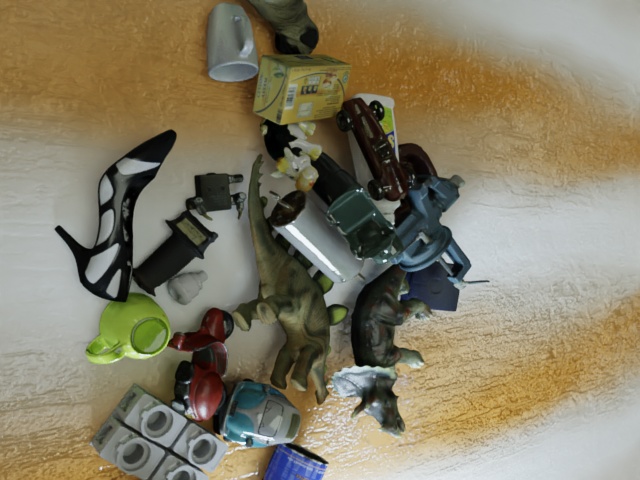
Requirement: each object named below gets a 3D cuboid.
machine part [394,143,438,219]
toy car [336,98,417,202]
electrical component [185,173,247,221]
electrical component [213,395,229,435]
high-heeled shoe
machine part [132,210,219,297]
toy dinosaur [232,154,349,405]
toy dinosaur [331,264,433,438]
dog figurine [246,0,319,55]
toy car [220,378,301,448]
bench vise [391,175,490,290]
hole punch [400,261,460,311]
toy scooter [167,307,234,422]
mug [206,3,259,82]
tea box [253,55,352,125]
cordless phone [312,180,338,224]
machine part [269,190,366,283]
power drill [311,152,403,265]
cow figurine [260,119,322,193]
[{"bbox_3d":[0.174,-0.111,1.126,0.179,0.056,0.179,-3,94,-37],"label":"machine part"},{"bbox_3d":[0.101,-0.164,0.953,0.089,0.053,0.202,-21,85,-21],"label":"toy car"},{"bbox_3d":[-0.167,-0.071,0.879,0.102,0.045,0.078,-2,96,-37],"label":"electrical component"},{"bbox_3d":[-0.162,0.303,0.928,0.094,0.021,0.063,-3,96,-44],"label":"electrical component"},{"bbox_3d":[-0.261,-0.033,0.776,0.249,0.086,0.145,-45,100,-6],"label":"high-heeled shoe"},{"bbox_3d":[-0.230,0.020,0.831,0.084,0.039,0.139,39,74,9],"label":"machine part"},{"bbox_3d":[-0.055,0.093,0.935,0.198,0.105,0.470,-43,123,-45],"label":"toy dinosaur"},{"bbox_3d":[0.120,0.170,1.069,0.192,0.131,0.404,12,78,-45],"label":"toy dinosaur"},{"bbox_3d":[-0.050,-0.392,0.868,0.190,0.172,0.121,38,82,-25],"label":"dog figurine"},{"bbox_3d":[-0.087,0.307,0.917,0.161,0.103,0.109,42,62,-48],"label":"toy car"},{"bbox_3d":[0.230,-0.006,1.051,0.240,0.129,0.223,48,67,-21],"label":"bench vise"},{"bbox_3d":[0.244,0.097,1.178,0.116,0.092,0.142,7,93,-33],"label":"hole punch"},{"bbox_3d":[-0.195,0.196,0.844,0.135,0.075,0.183,29,69,-68],"label":"toy scooter"},{"bbox_3d":[-0.140,-0.318,0.847,0.081,0.109,0.107,-8,86,-27],"label":"mug"},{"bbox_3d":[-0.028,-0.258,0.911,0.169,0.068,0.098,-23,136,-50],"label":"tea box"},{"bbox_3d":[0.023,-0.050,1.006,0.184,0.089,0.146,45,58,-20],"label":"cordless phone"},{"bbox_3d":[-0.002,-0.003,0.890,0.243,0.079,0.079,43,69,-34],"label":"machine part"},{"bbox_3d":[0.052,-0.049,0.880,0.086,0.207,0.232,-37,96,2],"label":"power drill"},{"bbox_3d":[-0.052,-0.151,0.897,0.098,0.167,0.068,19,126,-25],"label":"cow figurine"}]
